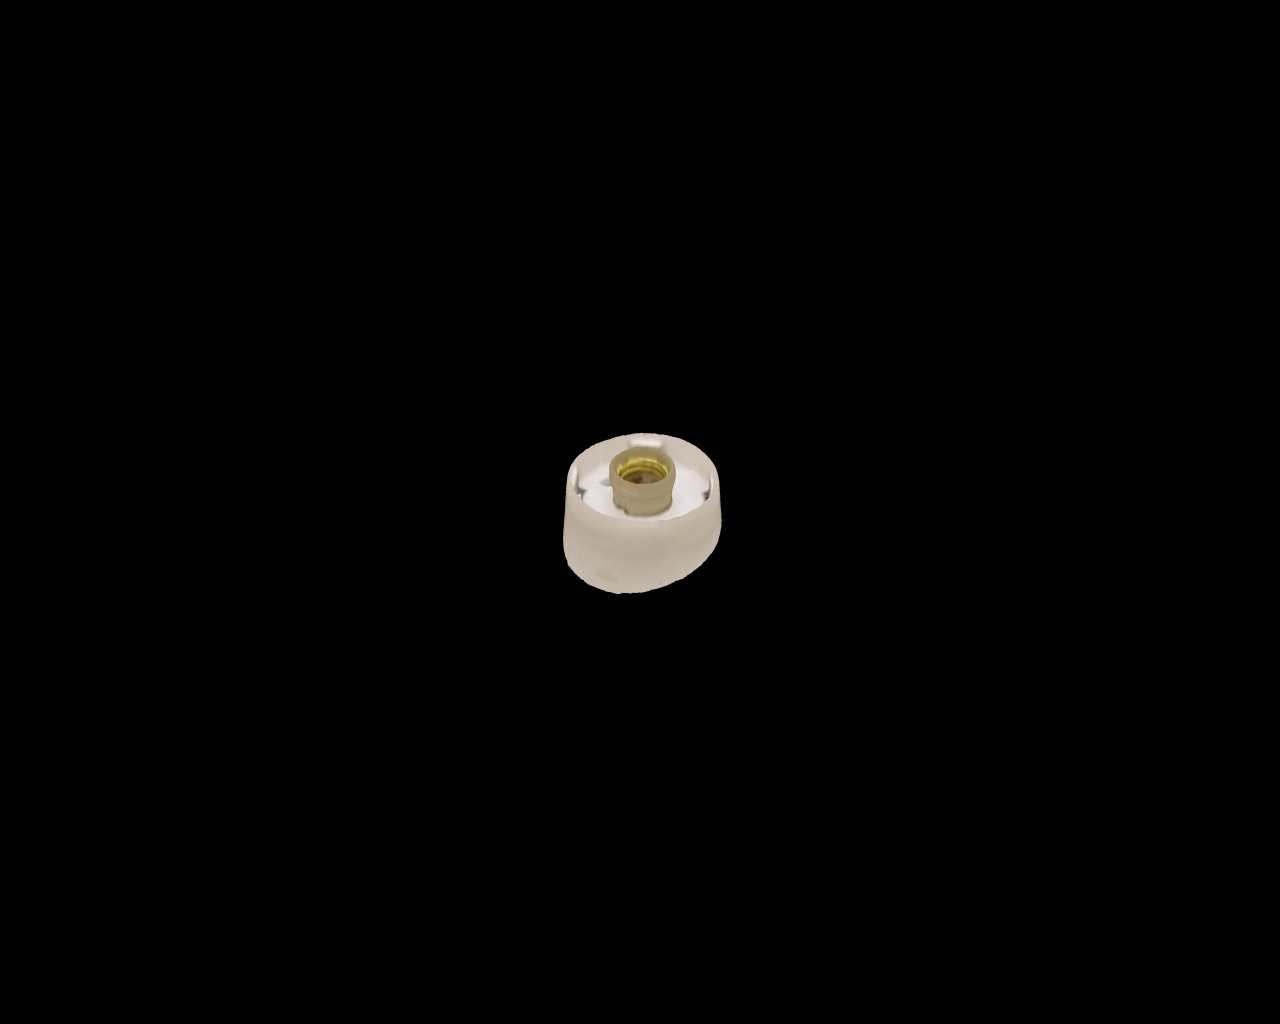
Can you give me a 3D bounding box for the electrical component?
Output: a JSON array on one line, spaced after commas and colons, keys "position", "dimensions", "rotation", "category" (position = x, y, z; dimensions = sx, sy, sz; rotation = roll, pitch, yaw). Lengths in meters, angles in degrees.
[{"position": [0.001, -0.003, 0.650], "dimensions": [0.099, 0.064, 0.099], "rotation": [0, 38, 0], "category": "electrical component"}]
